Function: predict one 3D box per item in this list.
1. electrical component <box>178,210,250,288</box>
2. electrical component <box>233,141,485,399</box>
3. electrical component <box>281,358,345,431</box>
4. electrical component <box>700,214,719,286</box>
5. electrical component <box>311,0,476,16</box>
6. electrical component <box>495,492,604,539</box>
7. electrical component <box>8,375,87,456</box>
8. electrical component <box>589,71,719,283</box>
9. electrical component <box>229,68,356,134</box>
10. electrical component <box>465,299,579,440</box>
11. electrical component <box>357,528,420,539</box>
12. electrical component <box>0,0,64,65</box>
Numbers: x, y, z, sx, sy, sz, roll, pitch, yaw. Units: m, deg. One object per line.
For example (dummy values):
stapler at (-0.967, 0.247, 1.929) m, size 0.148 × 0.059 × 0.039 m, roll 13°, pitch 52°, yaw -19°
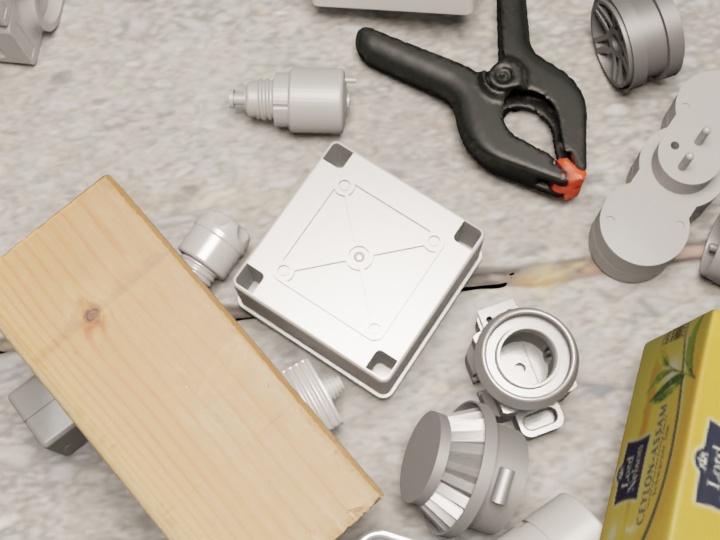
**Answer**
electrical component at (-0.095, -0.004, 0.642) m, size 0.035 × 0.035 × 0.061 m, roll 33°, pitch 80°, yaw 10°
electrical component at (0.000, 0.000, 0.627) m, size 0.109 × 0.056 × 0.108 m, roll 32°, pitch 77°, yaw 10°
electrical component at (-0.046, 0.083, 0.611) m, size 0.081 × 0.043 × 0.043 m, roll -29°, pitch 75°, yaw -7°
electrical component at (0.251, -0.021, 0.635) m, size 0.077 × 0.044 × 0.079 m, roll 19°, pitch 75°, yaw 7°
electrical component at (0.026, -0.220, 0.675) m, size 0.109 × 0.056 × 0.108 m, roll 7°, pitch 63°, yaw 14°
electrical component at (0.108, 0.154, 0.582) m, size 0.047 × 0.055 × 0.055 m, roll -36°, pitch 76°, yaw -13°
electrical component at (-0.139, 0.079, 0.612) m, size 0.083 × 0.047 × 0.075 m, roll -38°, pitch 77°, yaw -9°
electrical component at (0.190, -0.061, 0.632) m, size 0.052 × 0.073 × 0.138 m, roll 34°, pitch 77°, yaw 10°
electrical component at (-0.042, -0.105, 0.667) m, size 0.078 × 0.040 × 0.040 m, roll 1°, pitch 74°, yaw 1°
electrical component at (0.092, 0.053, 0.609) m, size 0.058 × 0.057 × 0.078 m, roll -19°, pitch 74°, yaw -4°
electrical component at (0.038, 0.176, 0.573) m, size 0.095 × 0.059 × 0.053 m, roll 17°, pitch 75°, yaw 6°
electrical component at (-0.230, -0.197, 0.640) m, size 0.062 × 0.150 × 0.089 m, roll 6°, pitch 74°, yaw 4°
